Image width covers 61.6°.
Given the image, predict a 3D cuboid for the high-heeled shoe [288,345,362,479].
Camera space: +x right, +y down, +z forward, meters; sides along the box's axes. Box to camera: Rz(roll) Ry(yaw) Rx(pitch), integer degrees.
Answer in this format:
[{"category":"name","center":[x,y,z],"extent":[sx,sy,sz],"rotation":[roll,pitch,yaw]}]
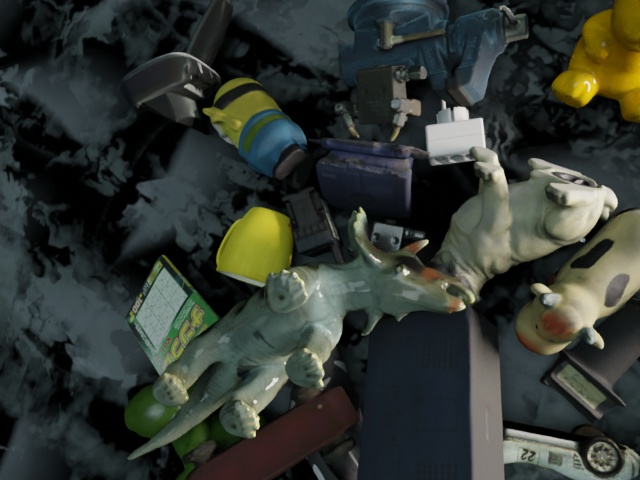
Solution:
[{"category":"high-heeled shoe","center":[0.041,0.235,0.606],"extent":[0.145,0.086,0.248],"rotation":[8,105,48]}]

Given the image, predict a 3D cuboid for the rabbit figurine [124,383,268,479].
[{"category":"rabbit figurine","center":[-0.162,0.228,0.664],"extent":[0.170,0.121,0.159],"rotation":[29,86,13]}]

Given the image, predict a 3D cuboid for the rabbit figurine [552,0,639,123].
[{"category":"rabbit figurine","center":[0.332,-0.212,0.545],"extent":[0.122,0.173,0.162],"rotation":[31,98,19]}]

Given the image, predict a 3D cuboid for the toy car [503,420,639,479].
[{"category":"toy car","center":[0.233,0.223,0.583],"extent":[0.202,0.073,0.056],"rotation":[6,83,16]}]

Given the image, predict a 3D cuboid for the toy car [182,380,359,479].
[{"category":"toy car","center":[-0.053,0.227,0.582],"extent":[0.202,0.053,0.089],"rotation":[-31,71,-4]}]

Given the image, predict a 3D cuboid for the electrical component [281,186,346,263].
[{"category":"electrical component","center":[-0.001,-0.002,0.667],"extent":[0.048,0.075,0.119],"rotation":[-19,83,11]}]

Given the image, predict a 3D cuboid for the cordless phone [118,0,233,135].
[{"category":"cordless phone","center":[-0.165,-0.239,0.691],"extent":[0.089,0.146,0.184],"rotation":[26,96,8]}]

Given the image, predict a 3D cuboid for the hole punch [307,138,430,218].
[{"category":"hole punch","center":[0.058,-0.075,0.640],"extent":[0.142,0.116,0.092],"rotation":[12,97,16]}]

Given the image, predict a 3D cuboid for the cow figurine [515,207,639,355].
[{"category":"cow figurine","center":[0.286,0.046,0.557],"extent":[0.195,0.127,0.085],"rotation":[-44,73,5]}]

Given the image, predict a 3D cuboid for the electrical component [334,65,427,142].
[{"category":"electrical component","center":[0.066,-0.152,0.594],"extent":[0.102,0.045,0.078],"rotation":[17,118,40]}]

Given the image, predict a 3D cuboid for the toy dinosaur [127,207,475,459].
[{"category":"toy dinosaur","center":[-0.046,0.099,0.581],"extent":[0.405,0.192,0.131],"rotation":[-32,91,27]}]

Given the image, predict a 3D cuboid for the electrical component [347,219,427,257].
[{"category":"electrical component","center":[0.082,0.006,0.669],"extent":[0.094,0.021,0.063],"rotation":[11,88,17]}]

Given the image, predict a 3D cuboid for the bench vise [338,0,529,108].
[{"category":"bench vise","center":[0.122,-0.275,0.618],"extent":[0.224,0.129,0.240],"rotation":[-5,83,40]}]

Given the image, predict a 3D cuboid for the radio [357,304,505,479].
[{"category":"radio","center":[0.114,0.189,0.560],"extent":[0.131,0.073,0.229],"rotation":[-16,52,37]}]

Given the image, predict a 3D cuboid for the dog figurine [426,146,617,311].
[{"category":"dog figurine","center":[0.211,0.011,0.596],"extent":[0.173,0.121,0.190],"rotation":[18,115,17]}]

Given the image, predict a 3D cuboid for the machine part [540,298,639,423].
[{"category":"machine part","center":[0.317,0.127,0.589],"extent":[0.084,0.039,0.139],"rotation":[40,98,23]}]

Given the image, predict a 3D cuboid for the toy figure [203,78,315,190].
[{"category":"toy figure","center":[-0.072,-0.138,0.681],"extent":[0.089,0.082,0.180],"rotation":[-39,54,-12]}]
